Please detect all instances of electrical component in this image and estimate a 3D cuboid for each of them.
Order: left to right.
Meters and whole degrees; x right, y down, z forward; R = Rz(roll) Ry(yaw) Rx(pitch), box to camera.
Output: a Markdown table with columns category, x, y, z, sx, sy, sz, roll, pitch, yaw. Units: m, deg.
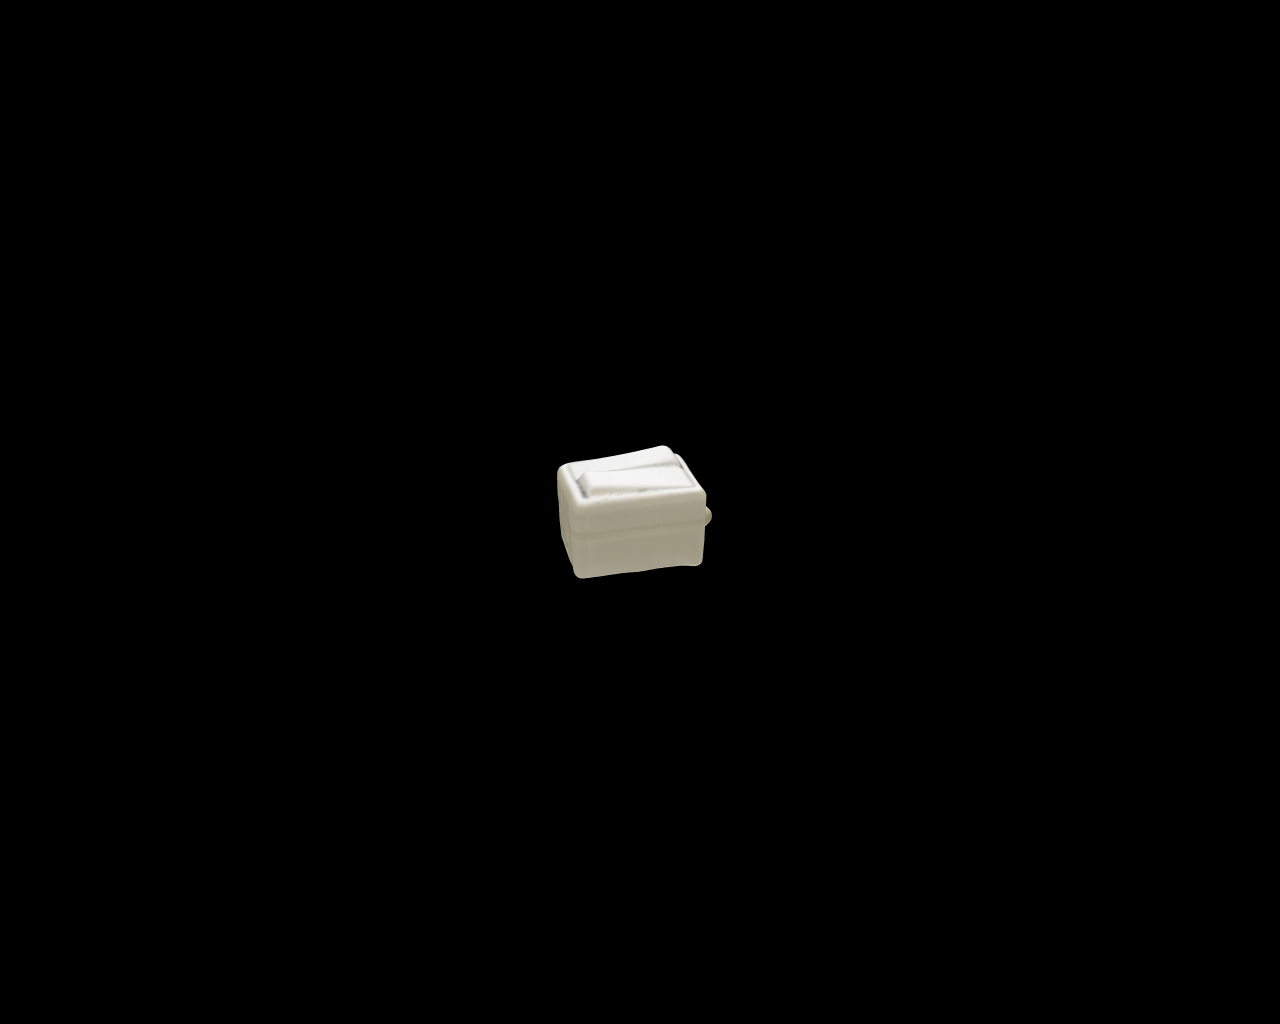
| category | x | y | z | sx | sy | sz | roll | pitch | yaw |
| --- | --- | --- | --- | --- | --- | --- | --- | --- | --- |
| electrical component | 0.001 | -0.003 | 0.650 | 0.096 | 0.061 | 0.062 | -6 | 28 | -12 |
